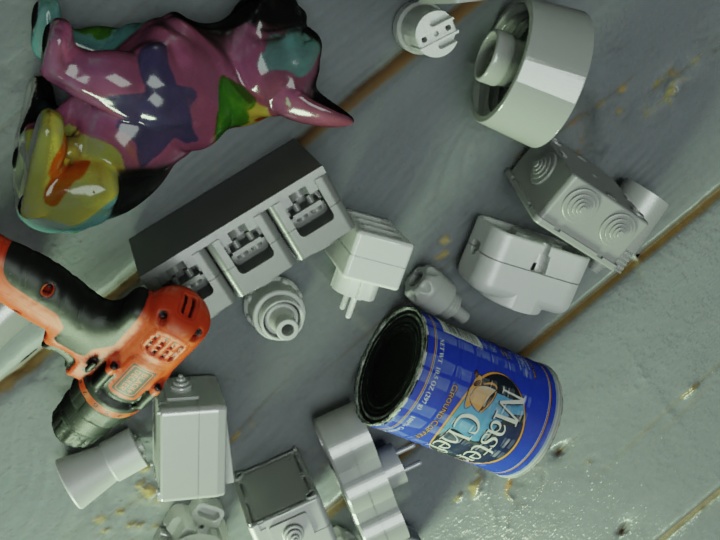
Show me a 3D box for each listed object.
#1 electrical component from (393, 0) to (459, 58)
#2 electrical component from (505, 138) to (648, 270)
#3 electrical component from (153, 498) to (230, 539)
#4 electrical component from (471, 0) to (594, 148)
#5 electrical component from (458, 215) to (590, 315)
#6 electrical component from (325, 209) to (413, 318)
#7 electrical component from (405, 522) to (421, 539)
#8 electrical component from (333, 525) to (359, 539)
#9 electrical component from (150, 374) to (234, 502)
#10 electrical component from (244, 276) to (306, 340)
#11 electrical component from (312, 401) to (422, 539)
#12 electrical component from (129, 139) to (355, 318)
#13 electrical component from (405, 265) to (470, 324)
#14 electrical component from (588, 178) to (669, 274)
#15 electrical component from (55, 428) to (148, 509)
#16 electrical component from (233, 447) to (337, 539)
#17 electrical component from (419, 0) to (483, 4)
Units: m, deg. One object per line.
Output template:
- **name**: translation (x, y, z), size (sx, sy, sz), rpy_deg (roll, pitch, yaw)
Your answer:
- **electrical component**: translation (0.050, -0.180, 0.807), size (0.040, 0.046, 0.040), rpy_deg (-6, 111, -15)
- **electrical component**: translation (0.174, -0.057, 0.862), size (0.100, 0.099, 0.048), rpy_deg (29, 112, -24)
- **electrical component**: translation (-0.139, 0.235, 0.895), size (0.058, 0.057, 0.078), rpy_deg (25, 100, -23)
- **electrical component**: translation (0.121, -0.152, 0.809), size (0.060, 0.108, 0.108), rpy_deg (16, 104, -15)
- **electrical component**: translation (0.134, -0.001, 0.894), size (0.095, 0.053, 0.059), rpy_deg (16, 104, -22)
- **electrical component**: translation (0.000, 0.000, 0.847), size (0.047, 0.065, 0.076), rpy_deg (14, 105, -20)
- **electrical component**: translation (0.039, 0.255, 0.954), size (0.043, 0.062, 0.043), rpy_deg (-6, 111, -15)
- **electrical component**: translation (-0.027, 0.259, 0.946), size (0.043, 0.043, 0.062), rpy_deg (41, 95, -25)
- **electrical component**: translation (-0.133, 0.126, 0.854), size (0.061, 0.061, 0.096), rpy_deg (-2, 110, -16)
- **electrical component**: translation (-0.063, 0.035, 0.842), size (0.048, 0.062, 0.048), rpy_deg (-6, 111, -15)
- **electrical component**: translation (0.017, 0.172, 0.922), size (0.074, 0.052, 0.138), rpy_deg (-24, 113, -8)
- **electrical component**: translation (-0.087, -0.024, 0.798), size (0.150, 0.089, 0.061), rpy_deg (-32, 115, -4)
- **electrical component**: translation (0.067, 0.024, 0.894), size (0.061, 0.035, 0.035), rpy_deg (38, 95, -27)
- **electrical component**: translation (0.221, -0.033, 0.915), size (0.043, 0.043, 0.081), rpy_deg (30, 98, -24)
- **electrical component**: translation (-0.203, 0.155, 0.856), size (0.065, 0.044, 0.044), rpy_deg (-28, 115, -11)
- **electrical component**: translation (-0.060, 0.203, 0.886), size (0.062, 0.096, 0.061), rpy_deg (-23, 114, -8)
- **electrical component**: translation (0.049, -0.221, 0.734), size (0.089, 0.150, 0.061), rpy_deg (-10, 111, -13)
